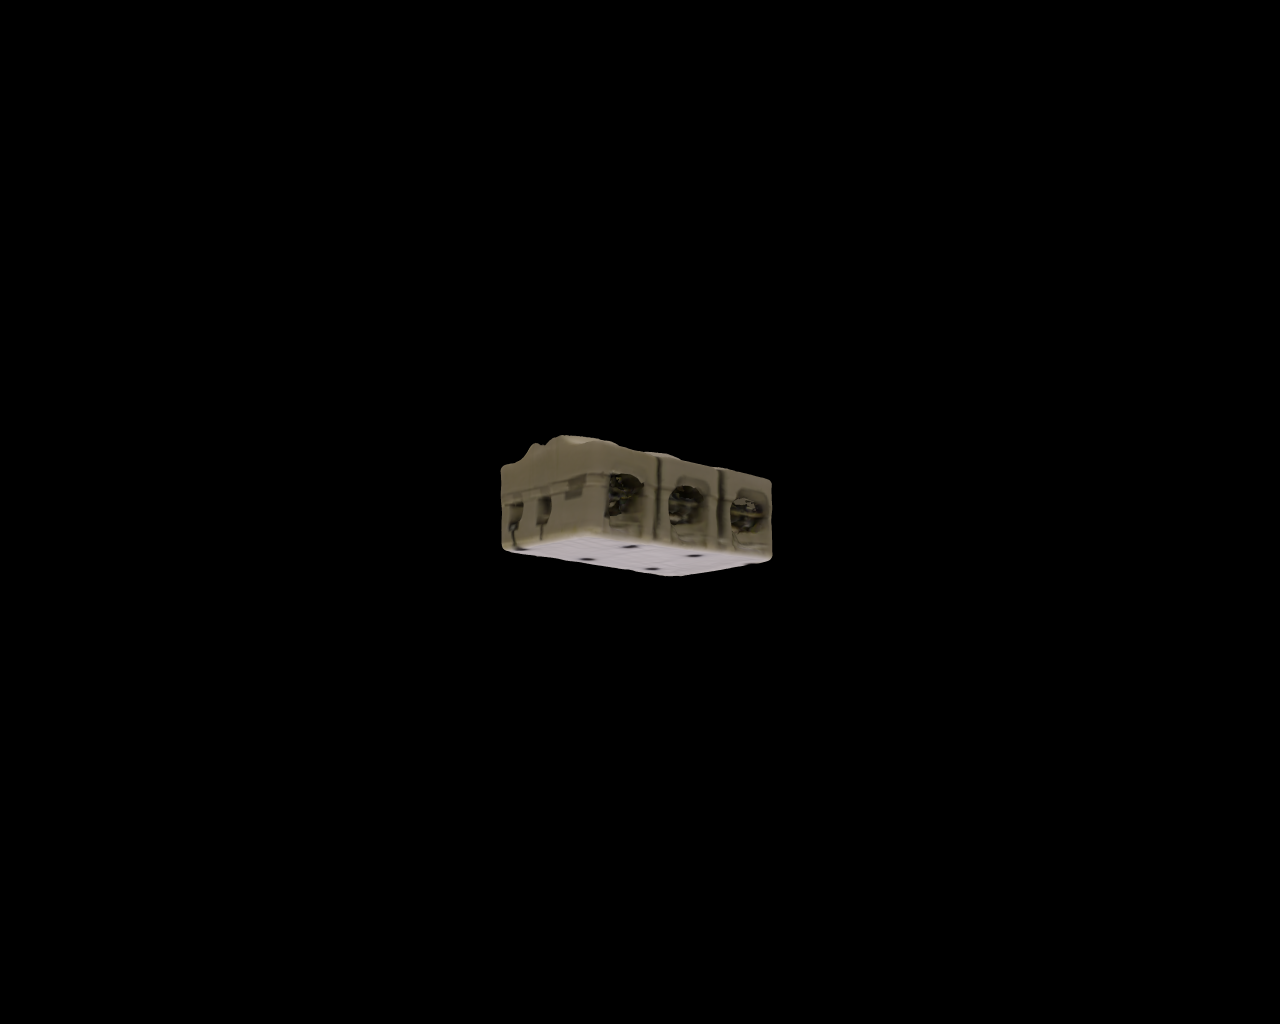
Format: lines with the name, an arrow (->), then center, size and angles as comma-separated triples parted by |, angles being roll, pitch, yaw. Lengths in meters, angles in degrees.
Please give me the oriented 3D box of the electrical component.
electrical component -> 0.001, -0.003, 0.650 | 0.150, 0.062, 0.089 | 11, -16, -42
